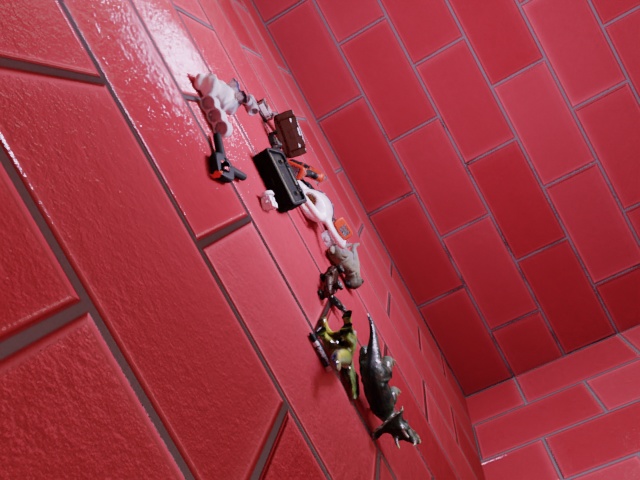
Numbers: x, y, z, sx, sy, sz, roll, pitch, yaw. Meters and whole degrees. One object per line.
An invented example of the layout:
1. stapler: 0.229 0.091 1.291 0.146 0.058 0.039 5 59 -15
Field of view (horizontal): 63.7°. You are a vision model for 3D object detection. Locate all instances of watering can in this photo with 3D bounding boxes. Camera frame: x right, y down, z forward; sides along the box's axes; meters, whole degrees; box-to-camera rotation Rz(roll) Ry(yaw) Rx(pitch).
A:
1. watering can: 0.006 -0.107 2.127 0.349 0.103 0.225 53 13 6

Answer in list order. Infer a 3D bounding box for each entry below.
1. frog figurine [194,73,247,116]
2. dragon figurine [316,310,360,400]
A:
1. frog figurine: -0.336 -0.472 1.670 0.160 0.121 0.139 -5 72 -38
2. dragon figurine: 0.081 0.358 1.531 0.416 0.122 0.240 -78 147 -71
